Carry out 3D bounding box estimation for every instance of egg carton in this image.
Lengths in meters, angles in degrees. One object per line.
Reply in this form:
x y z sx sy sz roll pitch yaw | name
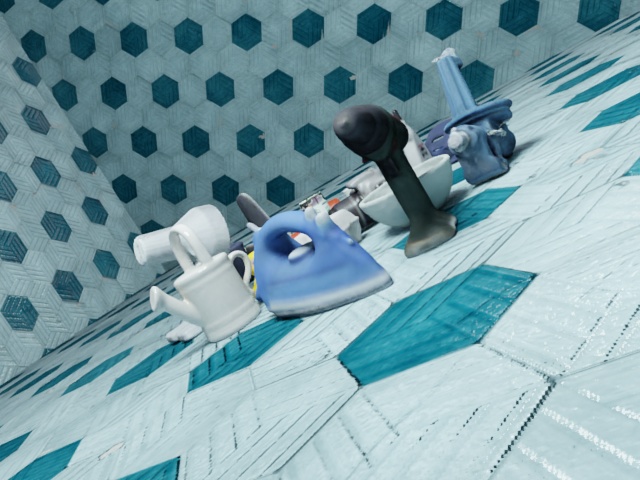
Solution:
0.009 0.004 1.027 0.107 0.069 0.150 -25 10 33 | egg carton

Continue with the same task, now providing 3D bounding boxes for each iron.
-0.015 0.015 0.782 0.119 0.141 0.257 -36 10 -33 | iron

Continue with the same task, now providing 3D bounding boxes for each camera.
0.080 -0.075 1.140 0.137 0.101 0.143 -31 8 -3 | camera

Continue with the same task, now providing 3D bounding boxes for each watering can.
-0.192 0.065 0.934 0.100 0.194 0.173 -24 10 36 | watering can

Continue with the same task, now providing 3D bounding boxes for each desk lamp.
-0.251 0.058 1.121 0.204 0.213 0.117 -37 10 -37 | desk lamp

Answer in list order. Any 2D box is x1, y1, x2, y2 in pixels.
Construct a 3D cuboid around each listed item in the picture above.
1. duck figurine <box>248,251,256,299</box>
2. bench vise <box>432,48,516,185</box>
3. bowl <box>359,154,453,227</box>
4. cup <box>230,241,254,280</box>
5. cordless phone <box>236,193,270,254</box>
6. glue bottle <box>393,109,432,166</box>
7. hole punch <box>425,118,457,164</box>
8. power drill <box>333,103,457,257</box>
-0.101 0.058 1.032 0.078 0.086 0.104 -33 9 -20 | duck figurine
0.254 -0.216 0.950 0.121 0.220 0.208 -28 9 20 | bench vise
0.152 -0.068 0.935 0.167 0.075 0.167 -30 8 5 | bowl
-0.207 0.069 1.325 0.117 0.095 0.092 -26 9 28 | cup
-0.119 -0.014 1.187 0.094 0.185 0.147 -34 9 -25 | cordless phone
0.206 -0.213 1.278 0.037 0.173 0.078 -26 10 30 | glue bottle
0.289 -0.224 1.338 0.101 0.091 0.108 -36 10 -34 | hole punch
0.101 -0.089 0.761 0.075 0.208 0.230 -27 9 20 | power drill
